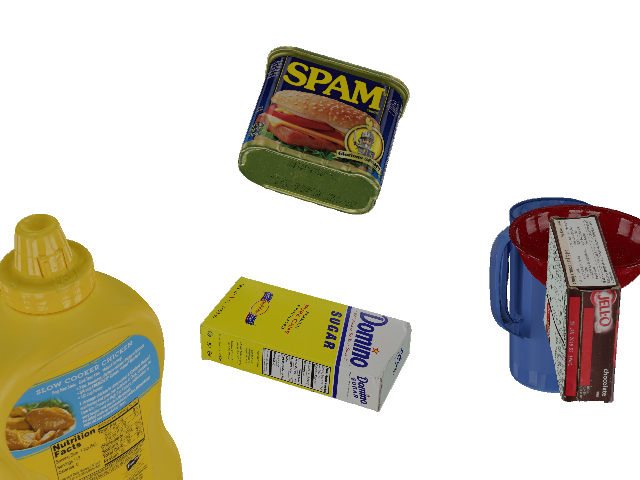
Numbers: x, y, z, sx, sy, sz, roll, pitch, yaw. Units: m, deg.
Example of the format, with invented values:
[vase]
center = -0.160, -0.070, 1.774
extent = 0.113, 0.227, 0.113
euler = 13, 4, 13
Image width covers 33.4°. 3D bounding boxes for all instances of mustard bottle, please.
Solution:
[mustard bottle]
center = -0.118, 0.072, 0.501
extent = 0.096, 0.192, 0.058
euler = -26, 43, -31

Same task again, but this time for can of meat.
[can of meat]
center = 0.001, -0.074, 0.726
extent = 0.102, 0.084, 0.057
euler = 17, -28, 0

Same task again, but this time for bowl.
[bowl]
center = 0.286, 0.017, 1.166
extent = 0.162, 0.055, 0.162
euler = -1, 27, 0

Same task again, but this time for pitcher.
[pitcher]
center = 0.299, 0.074, 1.397
extent = 0.149, 0.243, 0.144
euler = 5, 21, 14

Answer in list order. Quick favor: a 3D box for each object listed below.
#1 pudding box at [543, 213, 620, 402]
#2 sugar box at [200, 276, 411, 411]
[pudding box]
center = 0.181, 0.045, 0.741
extent = 0.039, 0.090, 0.113
euler = -1, 27, 4
[sugar box]
center = -0.013, 0.092, 0.981
extent = 0.176, 0.048, 0.093
euler = 12, 33, 17
